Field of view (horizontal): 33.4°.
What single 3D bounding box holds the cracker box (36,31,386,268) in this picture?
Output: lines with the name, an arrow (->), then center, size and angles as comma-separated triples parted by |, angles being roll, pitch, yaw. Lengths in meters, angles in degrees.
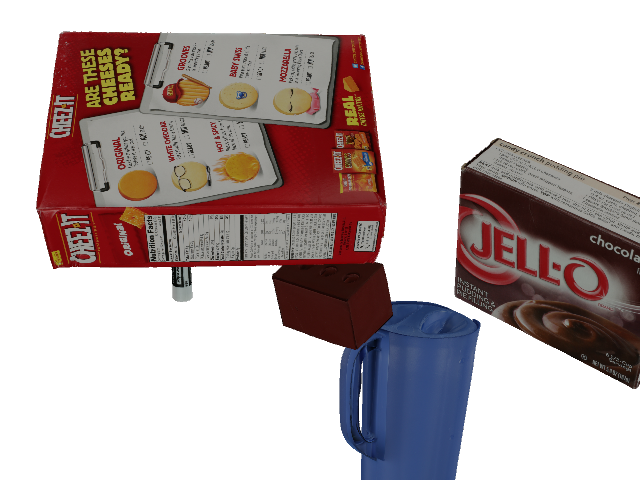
cracker box -> -0.070, -0.062, 0.715 | 0.213, 0.164, 0.072 | -1, -39, -4

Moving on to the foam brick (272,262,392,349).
foam brick -> 0.010, 0.044, 0.853 | 0.078, 0.051, 0.052 | 15, 39, 34

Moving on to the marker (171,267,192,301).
marker -> -0.131, -0.001, 0.998 | 0.020, 0.121, 0.020 | 0, 22, 0

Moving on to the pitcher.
pitcher -> 0.099, 0.200, 1.233 | 0.149, 0.243, 0.145 | 5, 14, 7

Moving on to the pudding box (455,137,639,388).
pudding box -> 0.123, 0.010, 0.535 | 0.114, 0.090, 0.039 | 26, 50, 29
